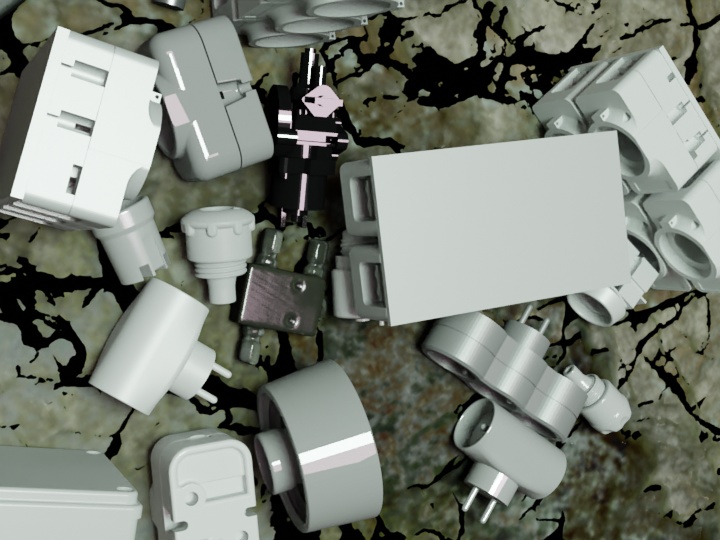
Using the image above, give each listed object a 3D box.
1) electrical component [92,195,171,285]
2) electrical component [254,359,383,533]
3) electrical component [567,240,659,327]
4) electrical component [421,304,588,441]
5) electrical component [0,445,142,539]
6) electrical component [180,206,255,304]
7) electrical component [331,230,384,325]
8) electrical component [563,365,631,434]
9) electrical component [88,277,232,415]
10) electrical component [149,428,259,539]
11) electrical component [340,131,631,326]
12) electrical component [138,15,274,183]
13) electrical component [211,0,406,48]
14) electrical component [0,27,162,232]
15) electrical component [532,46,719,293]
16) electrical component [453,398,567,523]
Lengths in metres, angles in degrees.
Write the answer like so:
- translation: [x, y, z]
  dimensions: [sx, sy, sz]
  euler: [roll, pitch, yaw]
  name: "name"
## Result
- translation: [-0.144, -0.019, 0.678]
  dimensions: [0.040, 0.040, 0.046]
  euler: [-28, 108, -22]
  name: "electrical component"
- translation: [-0.034, 0.118, 0.699]
  dimensions: [0.060, 0.108, 0.108]
  euler: [-15, 98, -18]
  name: "electrical component"
- translation: [0.193, 0.010, 0.834]
  dimensions: [0.066, 0.048, 0.055]
  euler: [45, 69, -14]
  name: "electrical component"
- translation: [0.116, 0.061, 0.796]
  dimensions: [0.138, 0.052, 0.073]
  euler: [36, 76, -22]
  name: "electrical component"
- translation: [-0.193, 0.141, 0.621]
  dimensions: [0.109, 0.109, 0.056]
  euler: [8, 91, -25]
  name: "electrical component"
- translation: [-0.091, -0.009, 0.701]
  dimensions: [0.048, 0.048, 0.062]
  euler: [-7, 102, -25]
  name: "electrical component"
- translation: [0.000, 0.000, 0.746]
  dimensions: [0.040, 0.040, 0.078]
  euler: [-4, 93, -25]
  name: "electrical component"
- translation: [0.182, 0.098, 0.838]
  dimensions: [0.061, 0.035, 0.035]
  euler: [45, 73, -17]
  name: "electrical component"
- translation: [-0.120, 0.057, 0.689]
  dimensions: [0.079, 0.043, 0.077]
  euler: [34, 77, -22]
  name: "electrical component"
- translation: [-0.101, 0.153, 0.692]
  dimensions: [0.054, 0.059, 0.095]
  euler: [-7, 94, -25]
  name: "electrical component"
- translation: [0.085, -0.031, 0.726]
  dimensions: [0.186, 0.060, 0.105]
  euler: [-9, 95, -24]
  name: "electrical component"
- translation: [-0.102, -0.107, 0.687]
  dimensions: [0.059, 0.054, 0.095]
  euler: [-23, 101, -23]
  name: "electrical component"
- translation: [-0.028, -0.182, 0.666]
  dimensions: [0.089, 0.150, 0.061]
  euler: [-6, 93, -25]
  name: "electrical component"
- translation: [-0.162, -0.071, 0.606]
  dimensions: [0.062, 0.150, 0.089]
  euler: [16, 85, -23]
  name: "electrical component"
- translation: [0.221, -0.067, 0.812]
  dimensions: [0.060, 0.105, 0.186]
  euler: [-43, 108, -18]
  name: "electrical component"
- translation: [0.102, 0.148, 0.796]
  dimensions: [0.077, 0.044, 0.079]
  euler: [37, 77, -22]
  name: "electrical component"
